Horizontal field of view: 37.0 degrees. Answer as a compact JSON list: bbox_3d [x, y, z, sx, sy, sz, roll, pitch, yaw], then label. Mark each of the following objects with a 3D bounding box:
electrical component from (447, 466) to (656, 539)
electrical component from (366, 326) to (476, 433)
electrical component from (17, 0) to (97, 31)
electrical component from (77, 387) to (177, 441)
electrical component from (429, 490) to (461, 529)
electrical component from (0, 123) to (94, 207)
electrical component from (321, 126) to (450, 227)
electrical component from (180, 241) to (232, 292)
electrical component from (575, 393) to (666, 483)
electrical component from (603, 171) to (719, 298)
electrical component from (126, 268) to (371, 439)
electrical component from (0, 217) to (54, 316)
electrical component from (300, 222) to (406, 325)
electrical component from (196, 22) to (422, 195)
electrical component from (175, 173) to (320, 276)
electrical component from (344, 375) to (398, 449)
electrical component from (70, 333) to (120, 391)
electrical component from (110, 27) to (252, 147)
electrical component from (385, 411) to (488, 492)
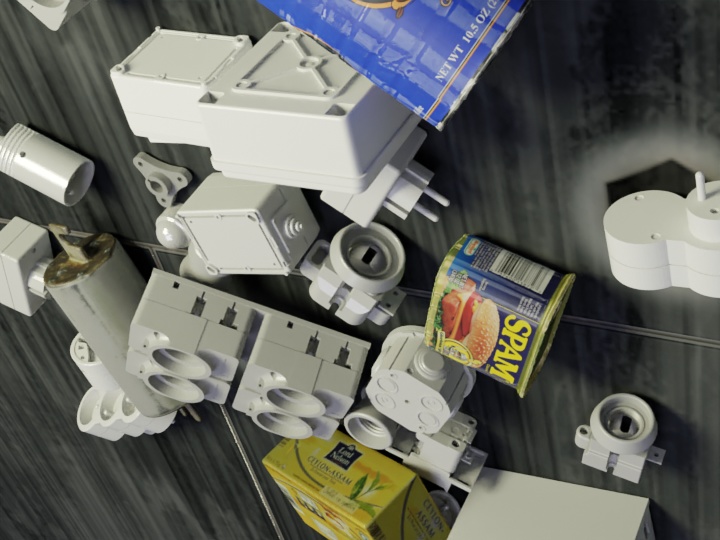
[{"bbox_3d":[0.161,0.231,0.902,0.150,0.089,0.061,6,134,31],"label":"electrical component"},{"bbox_3d":[0.048,0.087,0.861,0.080,0.051,0.080,19,140,17],"label":"electrical component"},{"bbox_3d":[-0.189,-0.244,0.668,0.105,0.060,0.186,41,141,-10],"label":"electrical component"},{"bbox_3d":[-0.229,0.149,1.124,0.074,0.052,0.138,27,151,-36],"label":"electrical component"},{"bbox_3d":[0.058,0.242,1.024,0.043,0.043,0.081,37,142,-4],"label":"electrical component"},{"bbox_3d":[-0.270,-0.091,0.902,0.081,0.043,0.043,27,142,8],"label":"electrical component"},{"bbox_3d":[0.024,-0.060,0.724,0.077,0.047,0.065,33,142,0],"label":"electrical component"},{"bbox_3d":[-0.120,-0.010,0.881,0.045,0.045,0.055,34,142,0],"label":"electrical component"},{"bbox_3d":[0.195,0.123,0.801,0.066,0.048,0.055,19,147,18],"label":"electrical component"},{"bbox_3d":[0.210,-0.027,0.624,0.138,0.052,0.073,7,135,31],"label":"electrical component"},{"bbox_3d":[-0.098,0.078,0.901,0.186,0.060,0.105,19,150,-4],"label":"electrical component"},{"bbox_3d":[-0.305,0.004,1.025,0.076,0.047,0.083,23,141,14],"label":"electrical component"},{"bbox_3d":[0.000,0.000,0.797,0.078,0.058,0.057,34,145,0],"label":"electrical component"},{"bbox_3d":[-0.025,-0.103,0.664,0.109,0.108,0.056,10,133,27],"label":"electrical component"},{"bbox_3d":[-0.076,-0.038,0.807,0.096,0.061,0.061,1,131,35],"label":"electrical component"},{"bbox_3d":[0.018,0.117,0.909,0.045,0.055,0.045,19,140,17],"label":"electrical component"},{"bbox_3d":[-0.254,0.087,1.073,0.055,0.055,0.047,13,141,24],"label":"electrical component"},{"bbox_3d":[-0.110,-0.122,0.741,0.096,0.061,0.061,12,137,26],"label":"electrical component"},{"bbox_3d":[0.069,0.149,0.919,0.081,0.042,0.063,25,139,10],"label":"electrical component"}]
